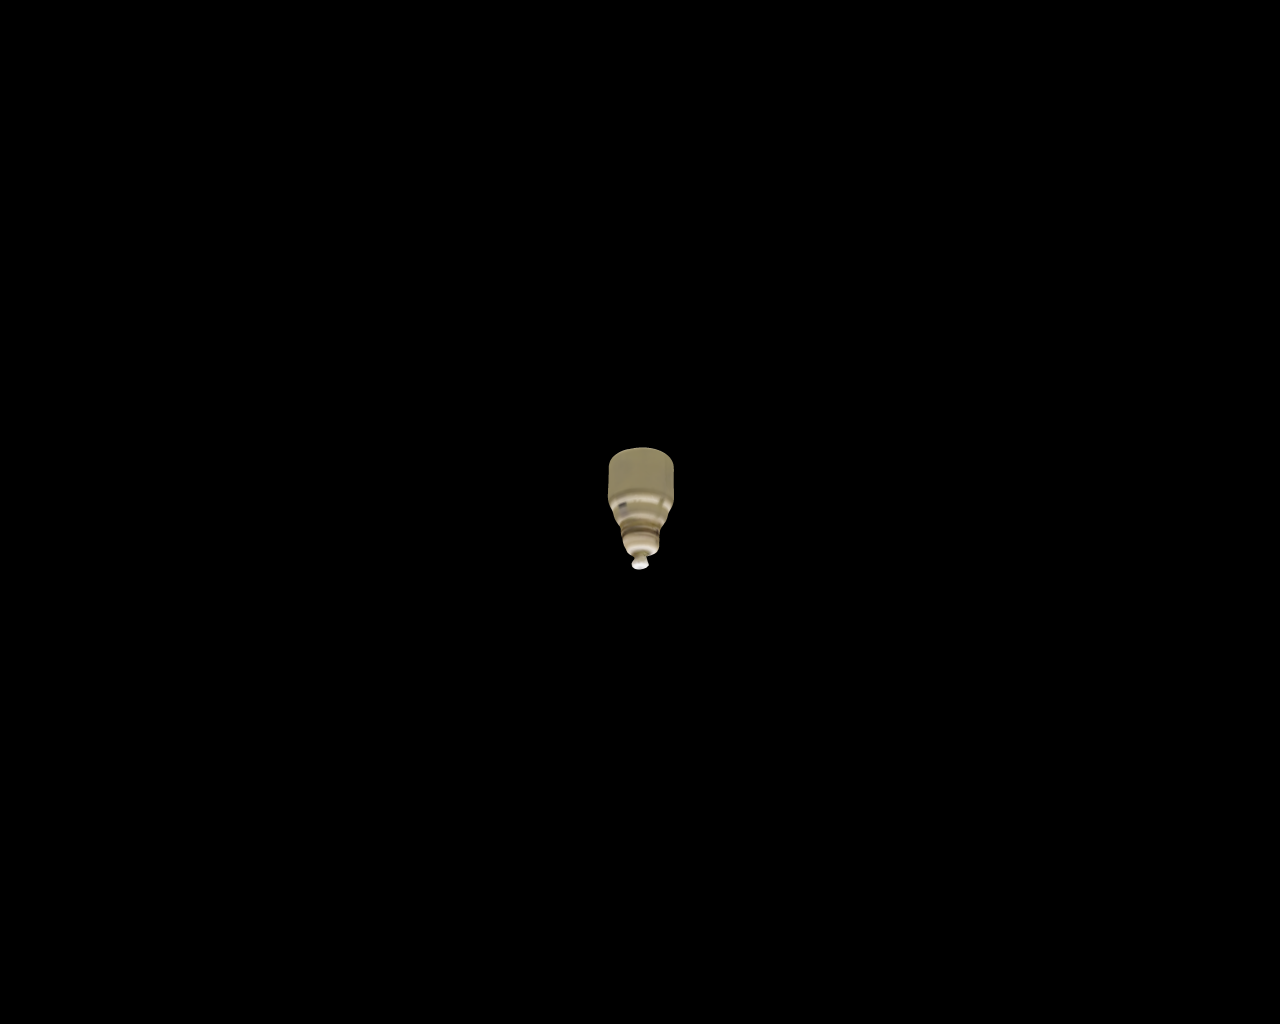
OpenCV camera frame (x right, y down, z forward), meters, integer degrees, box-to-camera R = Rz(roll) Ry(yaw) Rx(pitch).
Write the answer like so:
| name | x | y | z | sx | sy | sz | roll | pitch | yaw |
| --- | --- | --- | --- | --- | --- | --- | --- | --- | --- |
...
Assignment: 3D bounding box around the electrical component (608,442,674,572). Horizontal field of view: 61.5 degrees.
| name | x | y | z | sx | sy | sz | roll | pitch | yaw |
| --- | --- | --- | --- | --- | --- | --- | --- | --- | --- |
| electrical component | 0.001 | -0.003 | 0.650 | 0.040 | 0.078 | 0.040 | 0 | -23 | 0 |
